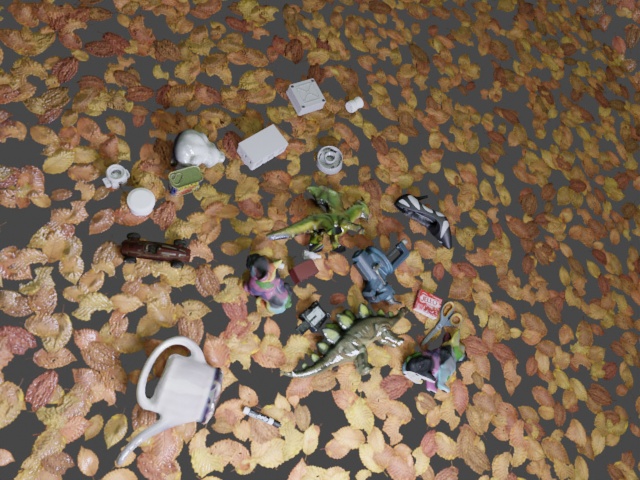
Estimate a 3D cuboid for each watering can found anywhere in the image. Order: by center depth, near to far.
[{"bbox_3d":[-0.391,0.439,1.389,0.224,0.102,0.354,20,65,-12],"label":"watering can"}]

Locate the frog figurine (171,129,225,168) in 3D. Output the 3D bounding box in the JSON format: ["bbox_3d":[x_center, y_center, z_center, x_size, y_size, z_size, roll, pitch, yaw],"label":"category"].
[{"bbox_3d":[-0.389,-0.285,1.662,0.159,0.120,0.141,14,47,-2],"label":"frog figurine"}]

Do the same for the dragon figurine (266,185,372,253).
[{"bbox_3d":[0.005,-0.088,1.739,0.410,0.119,0.248,5,47,-22],"label":"dragon figurine"}]
